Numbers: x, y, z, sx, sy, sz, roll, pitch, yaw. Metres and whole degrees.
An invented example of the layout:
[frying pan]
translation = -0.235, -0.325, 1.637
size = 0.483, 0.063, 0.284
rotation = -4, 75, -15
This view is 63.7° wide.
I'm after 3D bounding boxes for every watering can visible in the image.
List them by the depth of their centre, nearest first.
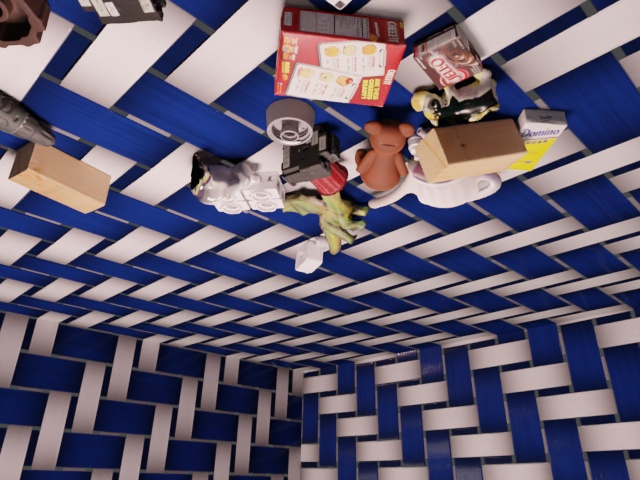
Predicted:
[watering can]
translation = 0.268, -0.141, 1.281
size = 0.347, 0.106, 0.220
rotation = -5, 154, 19

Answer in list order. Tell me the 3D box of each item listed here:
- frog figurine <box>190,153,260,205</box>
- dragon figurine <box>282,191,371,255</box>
[frog figurine]
translation = -0.236, -0.143, 1.284
size = 0.159, 0.122, 0.138
rotation = 9, -173, -36
[dragon figurine]
translation = 0.004, -0.074, 1.473
size = 0.242, 0.125, 0.402
rotation = 24, 148, -7
